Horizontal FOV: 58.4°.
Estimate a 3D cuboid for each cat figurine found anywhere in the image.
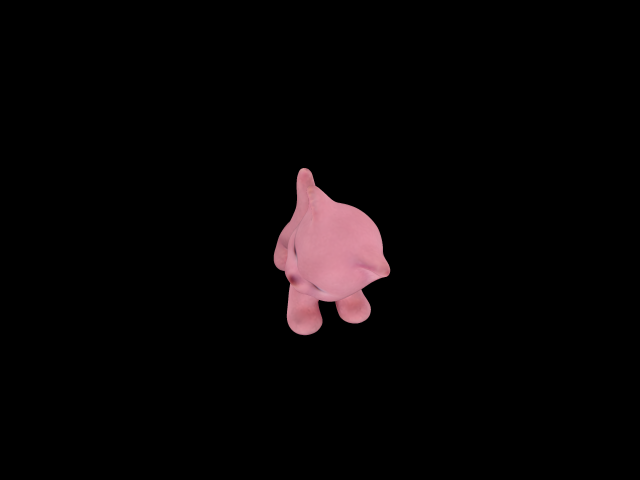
[{"bbox_3d":[0.004,0.001,0.400,0.067,0.118,0.127,-10,43,-10],"label":"cat figurine"}]
